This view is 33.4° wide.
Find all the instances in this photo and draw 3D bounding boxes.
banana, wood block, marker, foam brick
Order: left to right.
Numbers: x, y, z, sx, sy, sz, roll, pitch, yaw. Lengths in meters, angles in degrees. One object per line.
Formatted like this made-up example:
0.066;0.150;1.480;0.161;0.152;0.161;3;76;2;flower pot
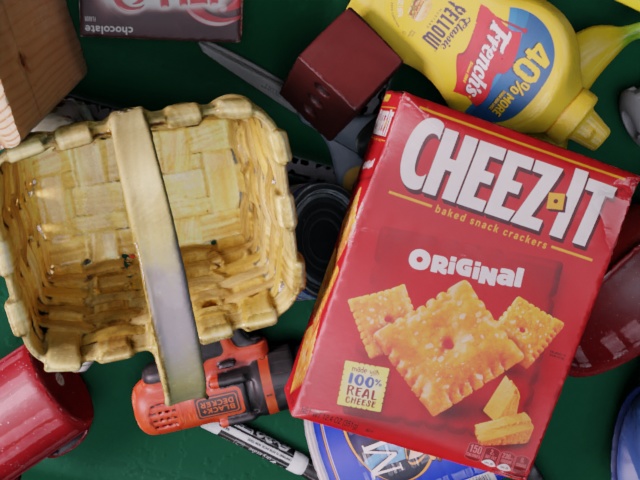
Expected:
-0.217;-0.116;0.667;0.090;0.206;0.091;-14;109;3;wood block
-0.041;0.170;0.869;0.121;0.020;0.020;29;107;-10;marker
0.013;-0.111;0.727;0.053;0.078;0.051;44;74;0;foam brick
0.173;-0.072;0.765;0.070;0.037;0.198;29;117;28;banana

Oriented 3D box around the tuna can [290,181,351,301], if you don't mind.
-0.005;0.001;0.769;0.034;0.086;0.086;-5;117;48;tuna can

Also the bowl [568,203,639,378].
0.222;0.026;0.777;0.162;0.055;0.162;-23;142;-20;bowl

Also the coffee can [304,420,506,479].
0.071;0.153;0.819;0.140;0.103;0.103;-22;108;7;coffee can

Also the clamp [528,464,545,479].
0.224;0.270;0.897;0.164;0.036;0.210;12;107;-6;clamp

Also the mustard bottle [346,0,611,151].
0.115;-0.127;0.718;0.191;0.058;0.096;39;116;3;mustard bottle

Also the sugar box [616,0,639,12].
0.274;-0.181;0.732;0.176;0.048;0.093;24;107;-7;sugar box

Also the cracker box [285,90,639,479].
0.088;0.031;0.686;0.164;0.072;0.214;18;97;-8;cracker box

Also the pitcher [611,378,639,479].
0.357;0.166;0.814;0.242;0.145;0.149;1;115;-10;pitcher

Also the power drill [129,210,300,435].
-0.068;0.051;0.806;0.184;0.057;0.187;-14;108;-2;power drill

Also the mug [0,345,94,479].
-0.223;0.136;0.826;0.081;0.093;0.117;-34;138;6;mug

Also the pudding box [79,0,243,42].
-0.108;-0.184;0.731;0.113;0.039;0.090;2;109;-2;pudding box

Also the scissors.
-0.004;-0.073;0.784;0.201;0.016;0.096;16;109;-6;scissors
